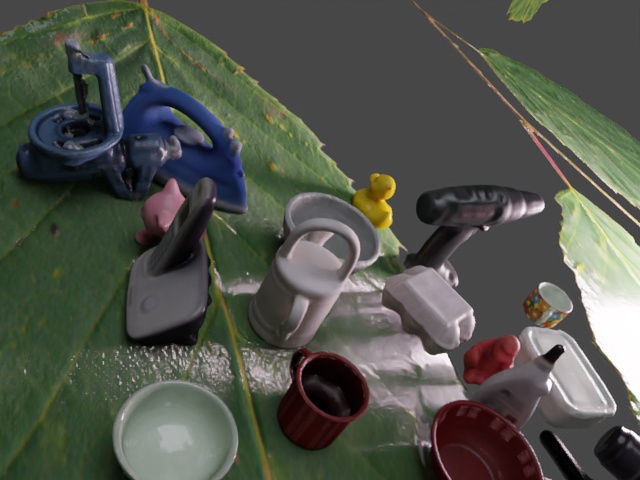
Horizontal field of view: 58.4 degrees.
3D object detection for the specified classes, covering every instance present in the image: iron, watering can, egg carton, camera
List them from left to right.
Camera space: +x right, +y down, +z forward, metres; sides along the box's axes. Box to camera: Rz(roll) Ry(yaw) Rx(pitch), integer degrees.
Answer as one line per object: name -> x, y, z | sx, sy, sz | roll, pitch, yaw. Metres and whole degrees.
iron -> -0.203, -0.161, 0.913 | 0.258, 0.141, 0.119 | 32, 36, 3
watering can -> -0.018, 0.041, 0.755 | 0.101, 0.194, 0.172 | 9, 41, -25
egg carton -> 0.172, 0.109, 0.909 | 0.107, 0.069, 0.150 | -19, 58, -46
camera -> 0.487, 0.327, 0.838 | 0.136, 0.100, 0.143 | 42, 38, 16

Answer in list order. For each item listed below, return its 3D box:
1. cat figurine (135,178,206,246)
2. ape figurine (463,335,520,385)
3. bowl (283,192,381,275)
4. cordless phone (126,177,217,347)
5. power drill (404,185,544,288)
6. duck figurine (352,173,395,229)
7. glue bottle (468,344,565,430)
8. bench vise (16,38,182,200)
cat figurine -> -0.200, -0.037, 0.788 | 0.067, 0.117, 0.128 | 35, 37, 8
ape figurine -> 0.267, 0.179, 0.873 | 0.077, 0.092, 0.076 | 36, 37, 9
bowl -> 0.008, 0.003, 0.919 | 0.168, 0.074, 0.167 | 19, 38, -15
cordless phone -> -0.166, 0.026, 0.680 | 0.094, 0.185, 0.147 | 9, 41, -25
power drill -> 0.247, -0.013, 0.988 | 0.230, 0.208, 0.075 | 6, 42, -29
duck figurine -> 0.112, -0.080, 1.080 | 0.078, 0.086, 0.104 | 5, 43, -30
glue bottle -> 0.279, 0.199, 0.787 | 0.078, 0.173, 0.037 | 38, 37, 11
bench vise -> -0.296, -0.168, 0.792 | 0.208, 0.219, 0.121 | -10, 52, -41
